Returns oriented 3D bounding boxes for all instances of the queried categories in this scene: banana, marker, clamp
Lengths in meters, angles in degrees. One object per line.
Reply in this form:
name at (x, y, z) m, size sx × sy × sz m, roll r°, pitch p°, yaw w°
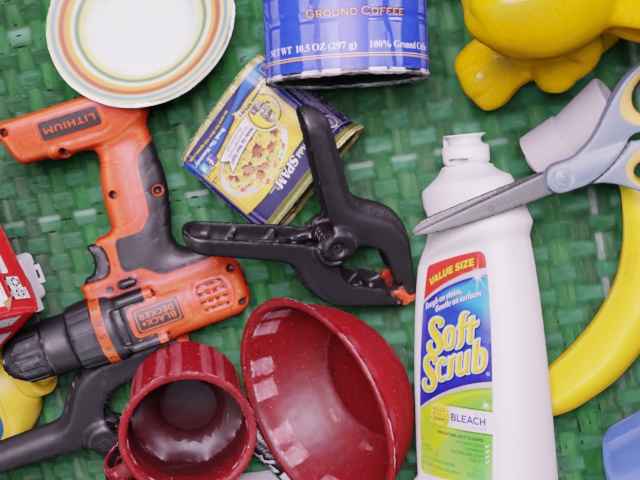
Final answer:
banana at (0.193, 0.043, 0.711) m, size 0.070 × 0.037 × 0.198 m, roll 24°, pitch 109°, yaw 25°
marker at (-0.039, 0.161, 0.811) m, size 0.121 × 0.020 × 0.020 m, roll 43°, pitch 111°, yaw 1°
clamp at (-0.159, 0.157, 0.819) m, size 0.210 × 0.036 × 0.164 m, roll -45°, pitch 111°, yaw 7°
clamp at (-0.005, 0.001, 0.702) m, size 0.120 × 0.039 × 0.171 m, roll -34°, pitch 125°, yaw 13°

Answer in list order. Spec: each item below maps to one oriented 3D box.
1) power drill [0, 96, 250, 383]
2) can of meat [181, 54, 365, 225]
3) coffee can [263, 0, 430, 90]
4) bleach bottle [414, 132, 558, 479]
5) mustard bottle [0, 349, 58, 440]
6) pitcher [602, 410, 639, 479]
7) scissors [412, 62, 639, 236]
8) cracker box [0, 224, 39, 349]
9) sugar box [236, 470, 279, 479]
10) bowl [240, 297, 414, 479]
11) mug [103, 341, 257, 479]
power drill at (-0.162, -0.004, 0.758) m, size 0.184 × 0.057 × 0.187 m, roll -19°, pitch 100°, yaw -4°
can of meat at (-0.035, -0.064, 0.730) m, size 0.084 × 0.057 × 0.102 m, roll 41°, pitch 110°, yaw 4°
coffee can at (0.014, -0.167, 0.653) m, size 0.103 × 0.102 × 0.140 m, roll -2°, pitch 94°, yaw 15°
bleach bottle at (0.101, 0.055, 0.716) m, size 0.103 × 0.067 × 0.251 m, roll 0°, pitch 98°, yaw 49°
mustard bottle at (-0.279, 0.128, 0.847) m, size 0.192 × 0.058 × 0.096 m, roll -25°, pitch 96°, yaw 19°
pitcher at (0.306, 0.125, 0.646) m, size 0.243 × 0.149 × 0.145 m, roll -32°, pitch 101°, yaw 24°
scissors at (0.152, -0.058, 0.648) m, size 0.202 × 0.016 × 0.096 m, roll -5°, pitch 100°, yaw 6°
cracker box at (-0.304, 0.037, 0.758) m, size 0.214 × 0.071 × 0.164 m, roll -40°, pitch 72°, yaw 35°
sugar box at (-0.009, 0.243, 0.755) m, size 0.048 × 0.093 × 0.176 m, roll -45°, pitch 70°, yaw 10°
bowl at (0.014, 0.108, 0.741) m, size 0.162 × 0.055 × 0.162 m, roll 29°, pitch 129°, yaw 42°
mug at (-0.103, 0.129, 0.753) m, size 0.117 × 0.081 × 0.093 m, roll -39°, pitch 106°, yaw 3°
